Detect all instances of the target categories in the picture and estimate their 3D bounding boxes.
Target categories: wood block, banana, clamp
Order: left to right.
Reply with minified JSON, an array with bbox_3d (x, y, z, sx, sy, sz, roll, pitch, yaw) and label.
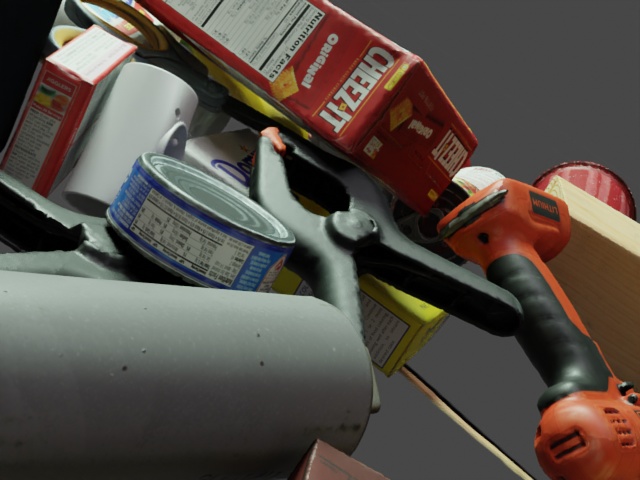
[{"bbox_3d":[-0.106,0.017,0.467,0.209,0.036,0.164,25,19,-23],"label":"clamp"},{"bbox_3d":[-0.051,-0.105,0.806,0.069,0.037,0.198,-9,41,-32],"label":"banana"},{"bbox_3d":[0.010,0.010,0.545,0.172,0.039,0.120,41,42,23],"label":"clamp"},{"bbox_3d":[0.236,0.052,0.770,0.206,0.091,0.090,30,22,-4],"label":"wood block"}]

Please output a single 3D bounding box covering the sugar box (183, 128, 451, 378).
[{"bbox_3d":[-0.004,0.001,0.627,0.176,0.048,0.093,38,23,12],"label":"sugar box"}]

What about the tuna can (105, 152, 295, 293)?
[{"bbox_3d":[-0.055,-0.006,0.501,0.086,0.034,0.086,30,9,-6],"label":"tuna can"}]

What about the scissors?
[{"bbox_3d":[-0.081,-0.085,0.639,0.202,0.016,0.096,38,37,6],"label":"scissors"}]

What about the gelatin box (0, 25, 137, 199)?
[{"bbox_3d":[-0.134,-0.070,0.567,0.030,0.073,0.089,28,23,-7],"label":"gelatin box"}]

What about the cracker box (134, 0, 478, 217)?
[{"bbox_3d":[-0.014,-0.117,0.675,0.214,0.072,0.164,38,4,22],"label":"cracker box"}]

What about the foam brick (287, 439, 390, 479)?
[{"bbox_3d":[0.015,0.121,0.390,0.078,0.051,0.053,31,21,-3],"label":"foam brick"}]

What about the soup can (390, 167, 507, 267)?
[{"bbox_3d":[0.098,-0.017,0.767,0.068,0.069,0.102,39,23,17],"label":"soup can"}]

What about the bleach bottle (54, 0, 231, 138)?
[{"bbox_3d":[-0.160,-0.152,0.726,0.251,0.068,0.102,39,24,10],"label":"bleach bottle"}]

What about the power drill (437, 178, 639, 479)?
[{"bbox_3d":[0.155,0.059,0.634,0.184,0.057,0.188,14,44,-53],"label":"power drill"}]

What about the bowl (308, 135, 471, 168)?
[{"bbox_3d":[0.068,-0.083,0.884,0.162,0.055,0.162,26,23,-12],"label":"bowl"}]

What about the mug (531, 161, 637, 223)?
[{"bbox_3d":[0.196,-0.008,0.866,0.117,0.093,0.081,4,23,16],"label":"mug"}]
